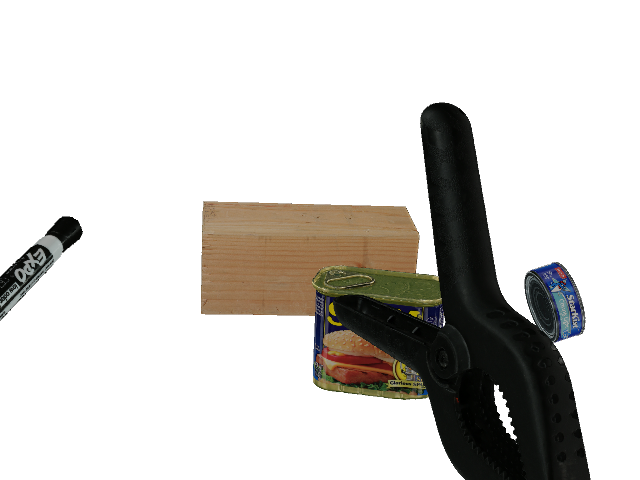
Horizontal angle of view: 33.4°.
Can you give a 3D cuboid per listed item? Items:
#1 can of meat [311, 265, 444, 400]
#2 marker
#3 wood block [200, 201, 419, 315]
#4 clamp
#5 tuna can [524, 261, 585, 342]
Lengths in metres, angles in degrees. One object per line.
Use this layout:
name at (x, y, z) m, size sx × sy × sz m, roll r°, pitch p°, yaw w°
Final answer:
can of meat at (0.044, 0.070, 0.812) m, size 0.102 × 0.084 × 0.057 m, roll 6°, pitch 18°, yaw 11°
marker at (-0.182, 0.019, 0.659) m, size 0.020 × 0.020 × 0.121 m, roll 0°, pitch 30°, yaw 21°
wood block at (-0.015, 0.018, 1.057) m, size 0.206 × 0.091 × 0.090 m, roll 2°, pitch 20°, yaw -6°
clamp at (0.075, 0.046, 0.528) m, size 0.036 × 0.165 × 0.210 m, roll -7°, pitch 44°, yaw -27°
tuna can at (0.259, 0.069, 1.187) m, size 0.033 × 0.086 × 0.086 m, roll -17°, pitch 2°, yaw -8°
